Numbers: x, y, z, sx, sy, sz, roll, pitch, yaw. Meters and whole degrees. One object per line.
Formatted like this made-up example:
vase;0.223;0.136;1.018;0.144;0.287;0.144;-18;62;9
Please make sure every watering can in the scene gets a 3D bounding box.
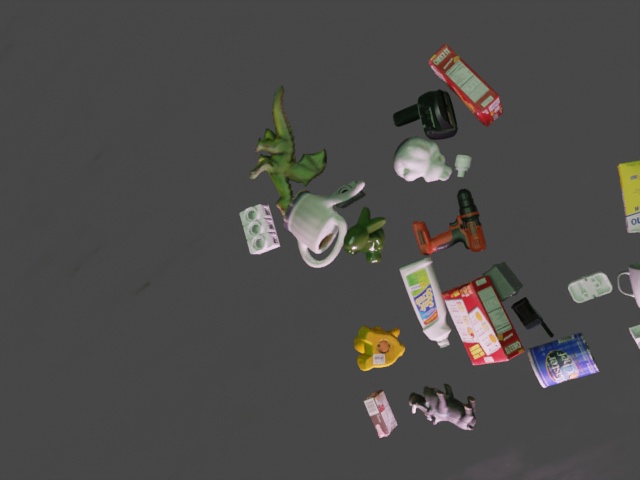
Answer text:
watering can;0.005;-0.081;1.603;0.227;0.105;0.341;38;120;26

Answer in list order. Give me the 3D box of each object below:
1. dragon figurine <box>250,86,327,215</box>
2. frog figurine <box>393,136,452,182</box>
dragon figurine;-0.091;-0.284;1.705;0.243;0.123;0.408;18;97;7
frog figurine;0.297;-0.222;1.495;0.138;0.120;0.162;-43;59;-2
